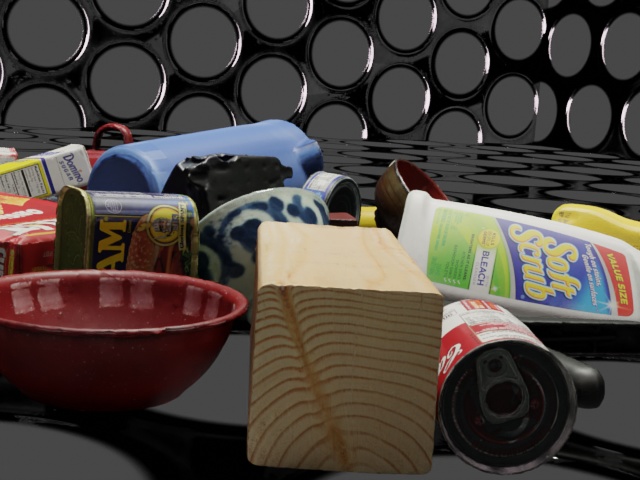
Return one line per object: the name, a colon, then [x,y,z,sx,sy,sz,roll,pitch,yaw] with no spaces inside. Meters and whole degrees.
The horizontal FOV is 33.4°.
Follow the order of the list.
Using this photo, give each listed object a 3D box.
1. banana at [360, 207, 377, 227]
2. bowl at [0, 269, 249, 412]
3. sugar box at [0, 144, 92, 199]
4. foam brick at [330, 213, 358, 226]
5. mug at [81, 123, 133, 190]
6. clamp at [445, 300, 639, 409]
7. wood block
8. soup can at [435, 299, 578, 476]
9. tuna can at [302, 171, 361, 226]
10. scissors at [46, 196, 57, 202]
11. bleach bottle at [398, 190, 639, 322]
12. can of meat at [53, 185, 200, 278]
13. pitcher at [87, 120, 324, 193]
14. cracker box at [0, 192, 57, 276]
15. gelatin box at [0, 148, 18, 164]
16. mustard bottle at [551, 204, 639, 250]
banana: [0.049,-0.030,1.225,0.197,0.070,0.037,9,47,-18]
bowl: [-0.122,0.057,0.604,0.162,0.055,0.162,4,9,-1]
sugar box: [-0.316,-0.051,1.052,0.176,0.048,0.093,-22,13,-17]
foam brick: [-0.007,0.001,1.029,0.078,0.053,0.051,1,9,-14]
mug: [-0.235,-0.075,1.220,0.082,0.117,0.093,4,15,30]
clamp: [0.117,0.065,0.726,0.210,0.036,0.164,10,10,33]
wood block: [0.006,0.050,0.599,0.090,0.091,0.206,4,9,-4]
soup can: [0.088,0.073,0.561,0.068,0.068,0.102,4,8,-3]
tuna can: [0.009,-0.027,1.108,0.034,0.086,0.086,11,11,29]
scissors: [-0.274,-0.039,1.142,0.202,0.016,0.096,29,14,37]
bleach bottle: [0.184,0.028,0.805,0.251,0.102,0.068,7,-26,13]
can of meat: [-0.131,0.016,0.722,0.083,0.102,0.058,1,8,-33]
pitcher: [-0.122,-0.046,1.095,0.145,0.149,0.242,28,24,31]
cracker box: [-0.254,0.006,0.819,0.214,0.072,0.164,9,11,27]
gelatin box: [-0.368,-0.068,1.240,0.030,0.073,0.089,2,8,-19]
mustard bottle: [0.277,0.028,0.841,0.192,0.096,0.058,7,8,20]
